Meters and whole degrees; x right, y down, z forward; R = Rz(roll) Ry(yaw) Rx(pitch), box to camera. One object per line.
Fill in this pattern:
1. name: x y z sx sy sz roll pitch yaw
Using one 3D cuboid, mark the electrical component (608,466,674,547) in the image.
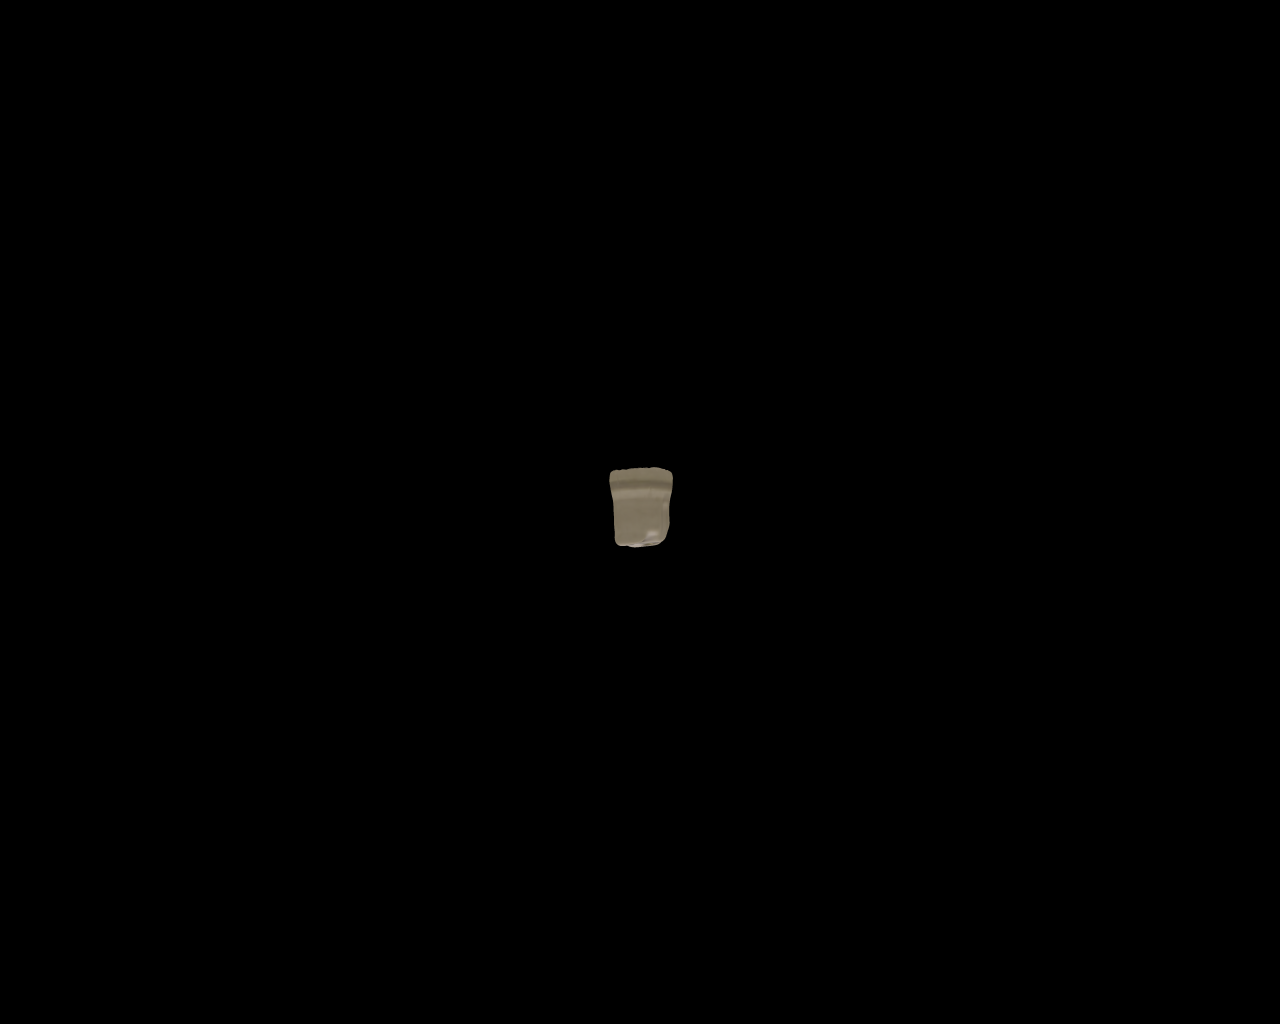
1. electrical component: 0.001 -0.003 0.650 0.040 0.046 0.040 0 -5 0
